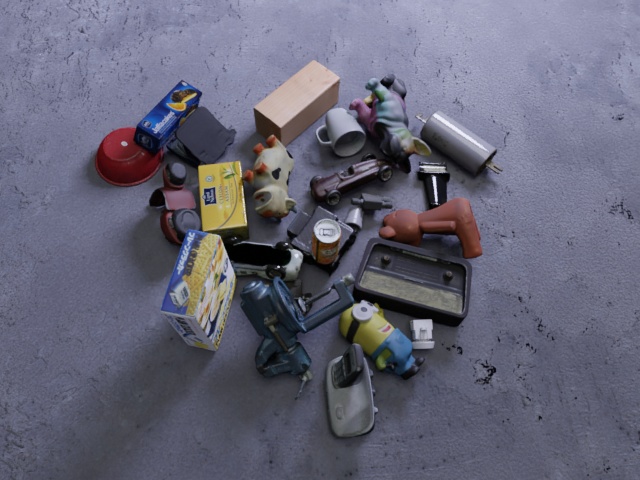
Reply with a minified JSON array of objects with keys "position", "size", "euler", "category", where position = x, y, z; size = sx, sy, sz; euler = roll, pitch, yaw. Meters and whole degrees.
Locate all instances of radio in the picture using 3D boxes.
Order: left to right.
[{"position":[0.192,0.084,1.106],"size":[0.230,0.073,0.131],"euler":[15,64,6],"category":"radio"}]

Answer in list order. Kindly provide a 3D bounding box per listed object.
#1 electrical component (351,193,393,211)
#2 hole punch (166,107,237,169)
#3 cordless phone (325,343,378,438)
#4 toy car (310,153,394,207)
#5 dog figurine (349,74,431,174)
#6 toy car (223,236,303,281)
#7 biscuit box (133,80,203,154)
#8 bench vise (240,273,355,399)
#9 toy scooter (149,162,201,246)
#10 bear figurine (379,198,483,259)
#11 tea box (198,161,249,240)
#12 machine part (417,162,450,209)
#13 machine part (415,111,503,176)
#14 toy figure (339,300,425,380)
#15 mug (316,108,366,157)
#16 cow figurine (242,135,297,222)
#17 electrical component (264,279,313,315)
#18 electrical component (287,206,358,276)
[{"position":[0.114,-0.086,1.202],"size":[0.094,0.021,0.063],"euler":[4,21,-7],"category":"electrical component"},{"position":[-0.281,-0.230,1.254],"size":[0.115,0.092,0.142],"euler":[45,59,-21],"category":"hole punch"},{"position":[0.064,0.266,0.951],"size":[0.089,0.184,0.146],"euler":[-1,63,-7],"category":"cordless phone"},{"position":[0.071,-0.143,1.215],"size":[0.202,0.053,0.089],"euler":[-26,38,-12],"category":"toy car"},{"position":[0.179,-0.269,1.266],"size":[0.219,0.108,0.191],"euler":[54,41,4],"category":"dog figurine"},{"position":[-0.136,0.040,1.122],"size":[0.202,0.056,0.073],"euler":[6,56,14],"category":"toy car"},{"position":[-0.353,-0.289,1.254],"size":[0.063,0.059,0.203],"euler":[32,51,-7],"category":"biscuit box"},{"position":[-0.030,0.150,1.010],"size":[0.241,0.129,0.223],"euler":[-30,86,3],"category":"bench vise"},{"position":[-0.320,-0.067,1.156],"size":[0.075,0.135,0.184],"euler":[-5,78,-43],"category":"toy scooter"},{"position":[0.234,-0.016,1.149],"size":[0.196,0.120,0.131],"euler":[-18,107,17],"category":"bear figurine"},{"position":[-0.212,-0.083,1.183],"size":[0.098,0.068,0.170],"euler":[-9,65,-6],"category":"tea box"},{"position":[0.266,-0.122,1.234],"size":[0.084,0.039,0.139],"euler":[2,61,-10],"category":"machine part"},{"position":[0.324,-0.228,1.265],"size":[0.243,0.079,0.079],"euler":[40,69,16],"category":"machine part"},{"position":[0.114,0.197,1.045],"size":[0.180,0.082,0.089],"euler":[45,100,11],"category":"toy figure"},{"position":[0.042,-0.258,1.278],"size":[0.110,0.080,0.107],"euler":[-18,54,-5],"category":"mug"},{"position":[-0.104,-0.125,1.191],"size":[0.127,0.085,0.195],"euler":[38,42,-27],"category":"cow figurine"},{"position":[-0.066,0.120,1.102],"size":[0.102,0.045,0.078],"euler":[-4,35,-6],"category":"electrical component"},{"position":[-0.002,-0.003,1.156],"size":[0.134,0.058,0.115],"euler":[29,64,12],"category":"electrical component"}]
